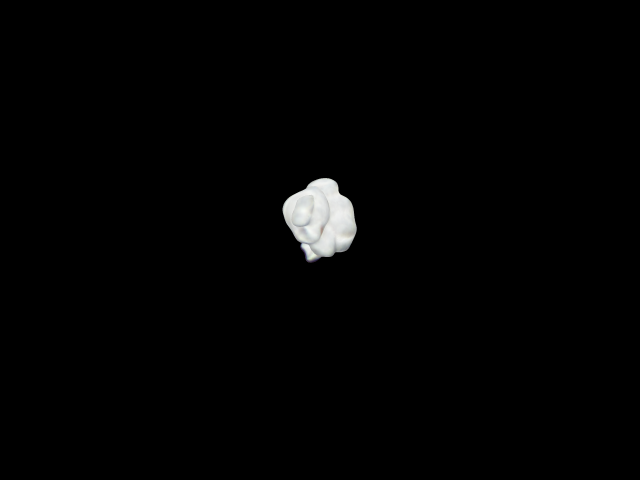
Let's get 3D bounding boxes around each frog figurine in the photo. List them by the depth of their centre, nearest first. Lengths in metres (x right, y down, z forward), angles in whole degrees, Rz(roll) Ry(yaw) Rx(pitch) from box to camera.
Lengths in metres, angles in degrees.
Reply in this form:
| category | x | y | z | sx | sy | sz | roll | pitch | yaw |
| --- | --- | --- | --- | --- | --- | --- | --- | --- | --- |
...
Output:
| category | x | y | z | sx | sy | sz | roll | pitch | yaw |
| --- | --- | --- | --- | --- | --- | --- | --- | --- | --- |
| frog figurine | 0.003 | -0.043 | 0.850 | 0.123 | 0.140 | 0.156 | 8 | -22 | 3 |
